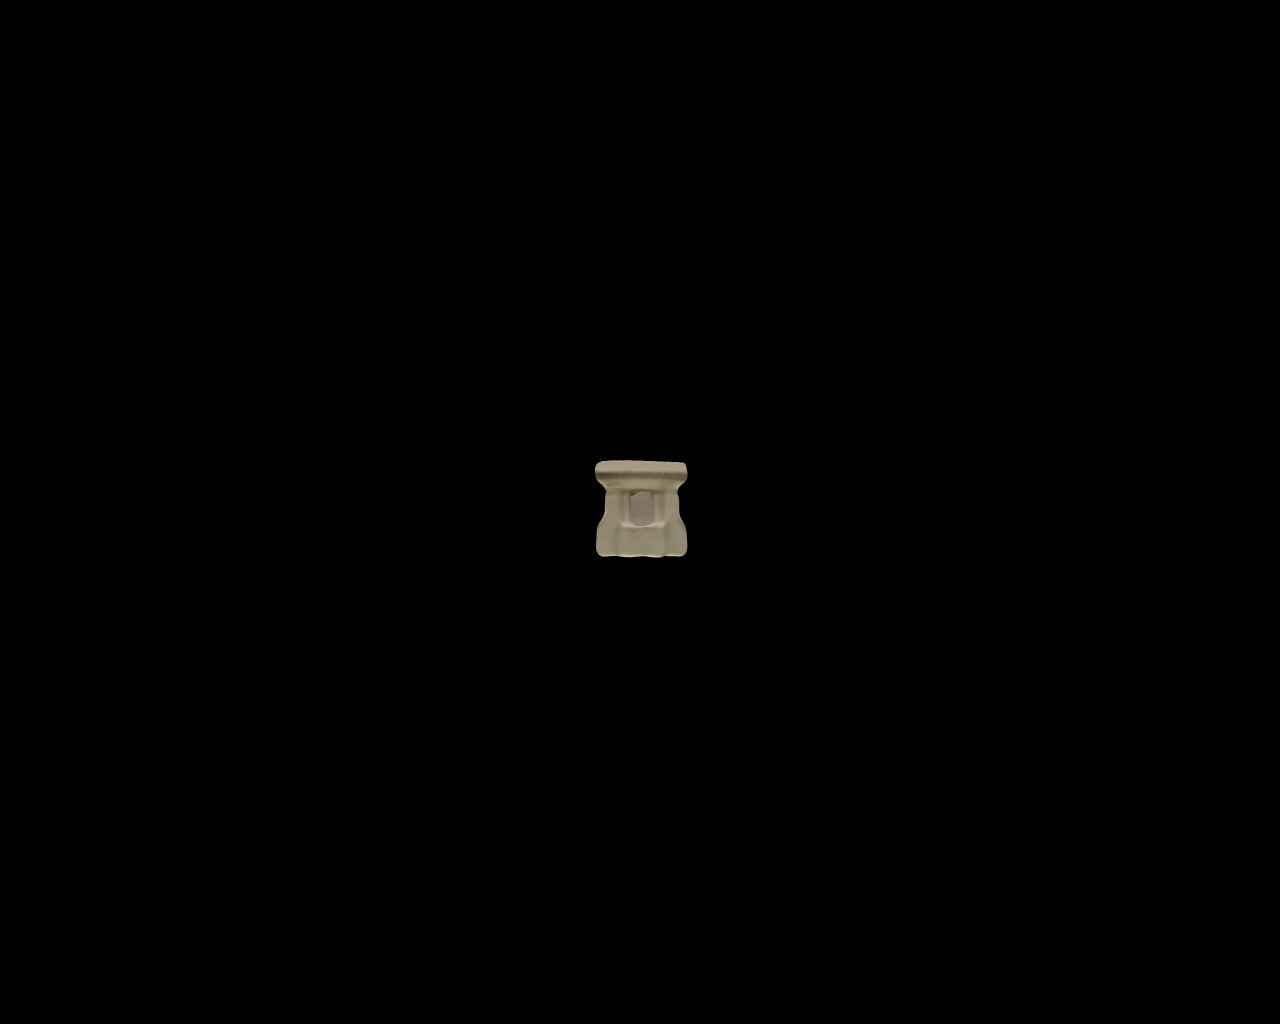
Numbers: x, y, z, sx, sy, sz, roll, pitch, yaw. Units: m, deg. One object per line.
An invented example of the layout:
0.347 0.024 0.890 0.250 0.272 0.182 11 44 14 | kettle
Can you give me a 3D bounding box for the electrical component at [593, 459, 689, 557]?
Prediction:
0.001 -0.003 0.650 0.058 0.057 0.078 0 0 0 | electrical component
